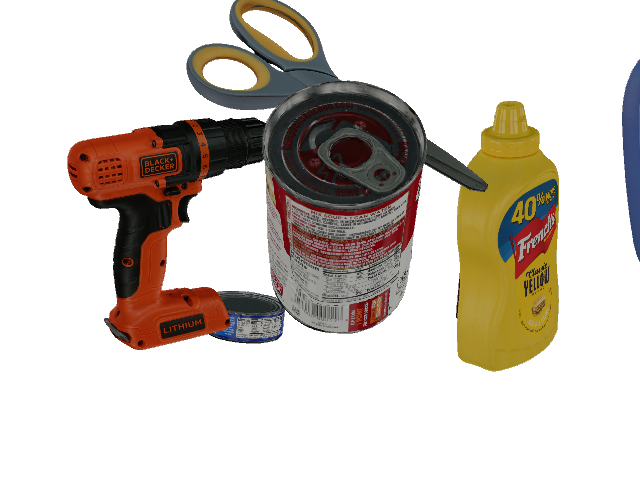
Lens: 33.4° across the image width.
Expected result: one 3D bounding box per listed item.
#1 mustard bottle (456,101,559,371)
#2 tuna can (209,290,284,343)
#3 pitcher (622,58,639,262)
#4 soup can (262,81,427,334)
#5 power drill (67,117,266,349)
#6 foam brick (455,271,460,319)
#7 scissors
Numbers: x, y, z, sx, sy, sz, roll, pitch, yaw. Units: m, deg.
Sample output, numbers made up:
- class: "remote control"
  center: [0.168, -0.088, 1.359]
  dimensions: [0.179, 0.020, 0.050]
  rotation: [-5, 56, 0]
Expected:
- class: "mustard bottle"
  center: [0.138, -0.007, 0.779]
  dimensions: [0.058, 0.192, 0.096]
  rotation: [18, 31, 42]
- class: "tuna can"
  center: [-0.080, 0.080, 1.121]
  dimensions: [0.086, 0.034, 0.086]
  rotation: [6, 12, -1]
- class: "pitcher"
  center: [0.250, -0.020, 0.604]
  dimensions: [0.149, 0.243, 0.144]
  rotation: [-1, 22, 16]
- class: "soup can"
  center: [0.010, -0.011, 0.476]
  dimensions: [0.068, 0.068, 0.102]
  rotation: [0, -36, 0]
- class: "power drill"
  center: [-0.120, -0.010, 0.918]
  dimensions: [0.184, 0.188, 0.057]
  rotation: [-12, 21, -28]
- class: "foam brick"
  center: [0.161, 0.043, 0.978]
  dimensions: [0.051, 0.078, 0.053]
  rotation: [-6, 20, -23]
- class: "scissors"
  center: [-0.002, -0.076, 0.635]
  dimensions: [0.096, 0.202, 0.016]
  rotation: [-31, -26, -22]
